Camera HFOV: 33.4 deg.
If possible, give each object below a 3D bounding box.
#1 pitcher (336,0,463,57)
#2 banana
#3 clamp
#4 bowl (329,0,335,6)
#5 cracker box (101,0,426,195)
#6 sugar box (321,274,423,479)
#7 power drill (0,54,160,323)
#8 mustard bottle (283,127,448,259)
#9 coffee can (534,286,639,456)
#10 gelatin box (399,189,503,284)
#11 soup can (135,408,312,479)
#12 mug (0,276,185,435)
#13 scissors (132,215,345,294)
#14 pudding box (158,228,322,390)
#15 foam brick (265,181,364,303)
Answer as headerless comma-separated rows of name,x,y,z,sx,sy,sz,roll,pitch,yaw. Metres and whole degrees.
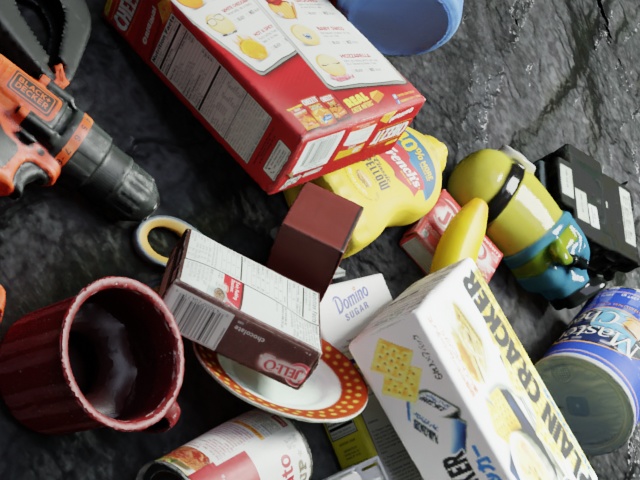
pitcher,0.086,-0.284,0.967,0.149,0.145,0.242,1,59,9
banana,0.123,0.062,0.924,0.069,0.037,0.198,-2,83,-28
clamp,-0.229,-0.201,0.783,0.164,0.036,0.210,8,61,-43
bowl,0.003,-0.272,1.018,0.161,0.055,0.162,21,54,-32
cracker box,-0.045,-0.145,0.855,0.214,0.072,0.163,47,40,16
sugar box,0.041,0.119,0.835,0.093,0.048,0.176,-10,70,-44
power drill,-0.205,-0.026,0.694,0.184,0.057,0.187,38,45,-19
mustard bottle,0.054,-0.055,0.937,0.191,0.058,0.096,-26,79,-47
coffee can,0.264,0.119,0.991,0.103,0.103,0.140,55,43,-2
gelatin box,0.121,0.008,0.980,0.089,0.030,0.073,48,44,-10
soup can,-0.062,0.158,0.703,0.102,0.069,0.068,-20,81,-47
mug,-0.137,0.083,0.664,0.117,0.082,0.093,45,47,-30
scissors,-0.066,0.012,0.822,0.201,0.016,0.096,-21,80,-46
pudding box,-0.054,0.046,0.732,0.113,0.039,0.090,29,19,-13
foam brick,-0.005,0.001,0.817,0.051,0.053,0.078,24,31,1
